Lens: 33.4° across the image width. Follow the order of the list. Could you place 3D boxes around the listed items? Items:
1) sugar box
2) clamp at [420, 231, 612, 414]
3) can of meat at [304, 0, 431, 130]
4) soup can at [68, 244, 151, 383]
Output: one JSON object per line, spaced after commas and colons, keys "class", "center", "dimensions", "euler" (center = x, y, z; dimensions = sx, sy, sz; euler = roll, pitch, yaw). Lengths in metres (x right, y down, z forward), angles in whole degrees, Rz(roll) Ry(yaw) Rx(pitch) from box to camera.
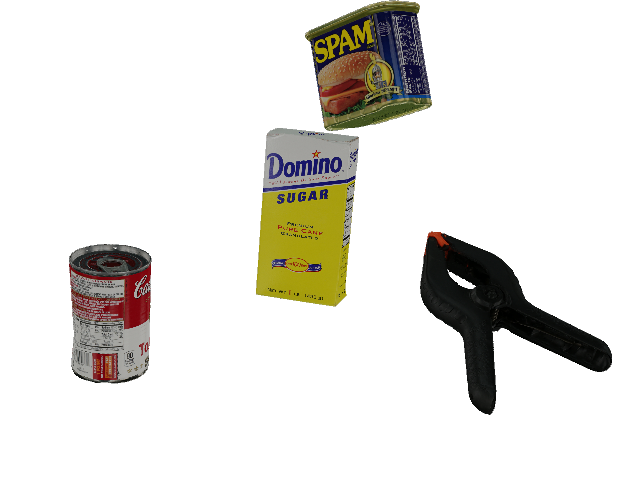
{"class": "sugar box", "center": [-0.015, -0.025, 1.119], "dimensions": [0.093, 0.176, 0.048], "euler": [7, 16, 14]}
{"class": "clamp", "center": [0.139, 0.055, 0.815], "dimensions": [0.120, 0.039, 0.171], "euler": [-4, 45, -22]}
{"class": "can of meat", "center": [0.040, -0.142, 0.884], "dimensions": [0.057, 0.084, 0.102], "euler": [-7, -4, -43]}
{"class": "soup can", "center": [-0.179, 0.062, 0.906], "dimensions": [0.068, 0.102, 0.068], "euler": [4, 19, -1]}
